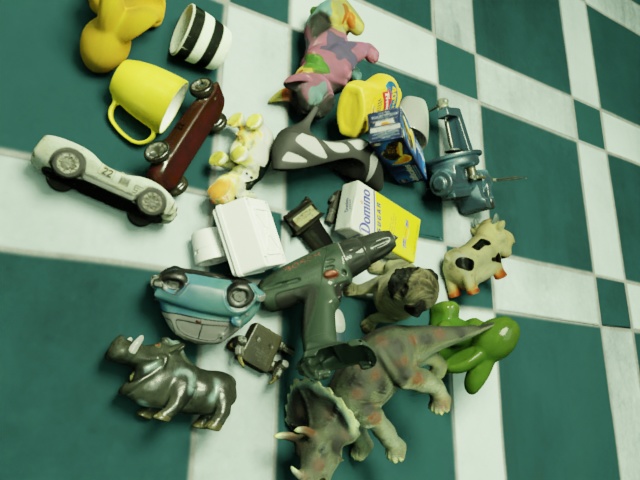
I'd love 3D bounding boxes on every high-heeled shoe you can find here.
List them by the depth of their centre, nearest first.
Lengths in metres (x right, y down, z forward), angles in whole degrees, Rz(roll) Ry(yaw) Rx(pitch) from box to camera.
[{"bbox_3d":[0.021,-0.119,0.934,0.248,0.086,0.145,40,65,-33],"label":"high-heeled shoe"}]

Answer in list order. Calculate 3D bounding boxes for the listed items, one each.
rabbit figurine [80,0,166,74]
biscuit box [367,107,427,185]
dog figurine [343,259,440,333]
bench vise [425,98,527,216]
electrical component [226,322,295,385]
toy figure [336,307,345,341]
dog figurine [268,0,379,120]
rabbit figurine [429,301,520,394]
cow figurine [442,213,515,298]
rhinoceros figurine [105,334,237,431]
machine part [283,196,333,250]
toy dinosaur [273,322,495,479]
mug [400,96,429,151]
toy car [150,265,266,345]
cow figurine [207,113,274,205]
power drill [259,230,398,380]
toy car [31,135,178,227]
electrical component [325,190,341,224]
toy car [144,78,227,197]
[{"bbox_3d":[-0.289,-0.325,0.787,0.121,0.163,0.173,28,81,-36],"label":"rabbit figurine"},{"bbox_3d":[0.145,-0.165,0.983,0.202,0.063,0.059,34,51,-62],"label":"biscuit box"},{"bbox_3d":[0.156,0.077,0.908,0.172,0.190,0.121,-41,99,-35],"label":"dog figurine"},{"bbox_3d":[0.291,-0.173,1.106,0.223,0.129,0.240,-10,86,-36],"label":"bench vise"},{"bbox_3d":[-0.089,0.171,0.817,0.102,0.045,0.078,40,61,-16],"label":"electrical component"},{"bbox_3d":[0.009,0.109,0.891,0.064,0.058,0.154,24,56,-67],"label":"toy figure"},{"bbox_3d":[-0.008,-0.322,0.971,0.219,0.108,0.191,-34,96,-31],"label":"dog figurine"},{"bbox_3d":[0.269,0.182,0.959,0.121,0.170,0.159,43,58,-14],"label":"rabbit figurine"},{"bbox_3d":[0.324,0.026,1.092,0.195,0.085,0.127,-23,95,-33],"label":"cow figurine"},{"bbox_3d":[-0.199,0.190,0.728,0.190,0.073,0.112,29,65,-22],"label":"rhinoceros figurine"},{"bbox_3d":[-0.002,-0.003,0.925,0.139,0.039,0.084,51,49,-7],"label":"machine part"},{"bbox_3d":[0.094,0.213,0.834,0.405,0.131,0.192,-46,110,-19],"label":"toy dinosaur"},{"bbox_3d":[0.169,-0.236,1.079,0.110,0.080,0.107,11,56,11],"label":"mug"},{"bbox_3d":[-0.163,0.096,0.762,0.161,0.109,0.103,10,89,-20],"label":"toy car"},{"bbox_3d":[-0.123,-0.114,0.862,0.098,0.068,0.167,51,51,-52],"label":"cow figurine"},{"bbox_3d":[0.025,0.090,0.798,0.232,0.085,0.207,-17,54,6],"label":"power drill"},{"bbox_3d":[-0.293,-0.076,0.744,0.201,0.073,0.056,26,65,-23],"label":"toy car"},{"bbox_3d":[0.045,-0.061,0.978,0.063,0.021,0.094,32,63,-20],"label":"electrical component"},{"bbox_3d":[-0.203,-0.160,0.818,0.053,0.089,0.202,12,61,20],"label":"toy car"}]
